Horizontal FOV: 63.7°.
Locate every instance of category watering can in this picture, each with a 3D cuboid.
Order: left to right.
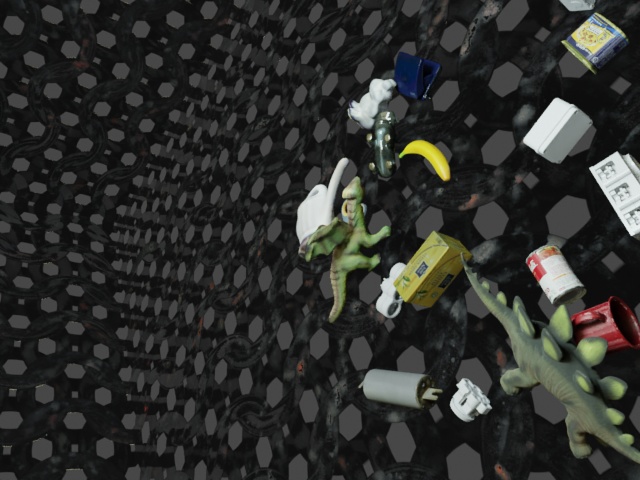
[{"bbox_3d":[0.005,-0.079,1.563,0.341,0.104,0.229,132,141,-50],"label":"watering can"}]

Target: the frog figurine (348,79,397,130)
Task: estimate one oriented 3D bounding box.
[{"bbox_3d":[0.169,-0.402,1.511,0.158,0.122,0.139,-29,9,28],"label":"frog figurine"}]

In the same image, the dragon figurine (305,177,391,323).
[{"bbox_3d":[0.046,0.031,1.384,0.123,0.241,0.409,26,94,48],"label":"dragon figurine"}]
